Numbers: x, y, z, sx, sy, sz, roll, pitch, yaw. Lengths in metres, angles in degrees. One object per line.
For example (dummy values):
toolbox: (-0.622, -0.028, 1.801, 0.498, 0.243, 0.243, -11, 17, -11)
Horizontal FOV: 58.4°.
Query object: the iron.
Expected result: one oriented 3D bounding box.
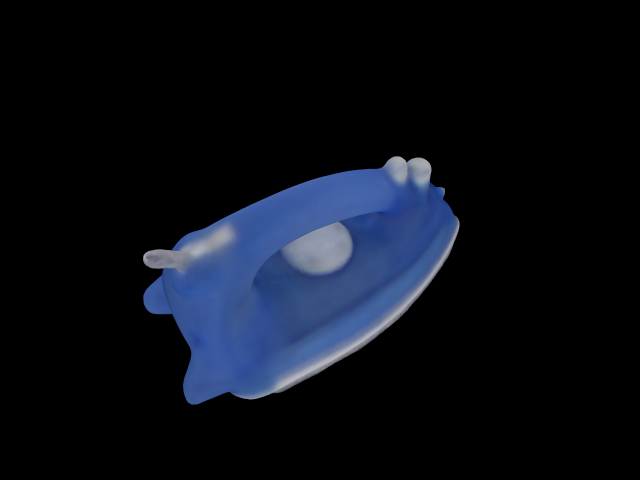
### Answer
iron: (0.004, 0.001, 0.400, 0.259, 0.141, 0.118, -26, 60, -16)
